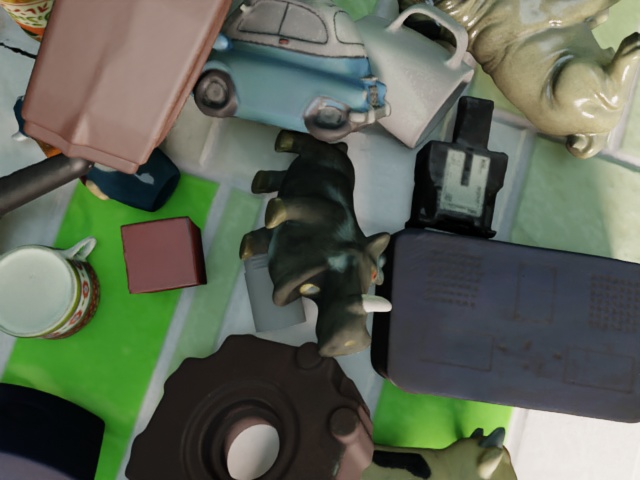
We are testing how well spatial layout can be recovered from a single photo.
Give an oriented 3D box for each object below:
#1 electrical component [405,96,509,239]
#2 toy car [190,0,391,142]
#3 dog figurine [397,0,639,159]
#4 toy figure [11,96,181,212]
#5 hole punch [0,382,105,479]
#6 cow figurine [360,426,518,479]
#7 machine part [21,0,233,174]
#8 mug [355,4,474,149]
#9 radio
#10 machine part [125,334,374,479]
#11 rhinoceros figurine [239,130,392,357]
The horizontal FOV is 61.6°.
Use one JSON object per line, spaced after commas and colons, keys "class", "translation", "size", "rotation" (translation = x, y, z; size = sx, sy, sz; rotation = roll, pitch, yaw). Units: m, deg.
{"class": "electrical component", "translation": [0.122, -0.062, 0.475], "size": [0.075, 0.048, 0.119], "rotation": [8, 82, -4]}
{"class": "toy car", "translation": [-0.023, -0.140, 0.417], "size": [0.162, 0.109, 0.102], "rotation": [16, 113, 20]}
{"class": "dog figurine", "translation": [0.162, -0.162, 0.476], "size": [0.191, 0.121, 0.172], "rotation": [2, 80, 10]}
{"class": "toy figure", "translation": [-0.192, -0.081, 0.449], "size": [0.154, 0.057, 0.064], "rotation": [32, 44, 1]}
{"class": "hole punch", "translation": [-0.222, 0.152, 0.382], "size": [0.092, 0.142, 0.115], "rotation": [-40, 107, -6]}
{"class": "cow figurine", "translation": [0.071, 0.198, 0.422], "size": [0.195, 0.085, 0.127], "rotation": [12, 70, 6]}
{"class": "machine part", "translation": [-0.121, -0.163, 0.373], "size": [0.087, 0.201, 0.201], "rotation": [21, 123, -24]}
{"class": "mug", "translation": [0.067, -0.147, 0.454], "size": [0.107, 0.109, 0.081], "rotation": [37, 57, 8]}
{"class": "radio", "translation": [0.161, 0.070, 0.453], "size": [0.230, 0.073, 0.131], "rotation": [8, 84, -2]}
{"class": "machine part", "translation": [-0.051, 0.151, 0.387], "size": [0.179, 0.056, 0.179], "rotation": [-9, 50, 11]}
{"class": "rhinoceros figurine", "translation": [-0.001, -0.001, 0.420], "size": [0.112, 0.073, 0.190], "rotation": [15, 47, -25]}
